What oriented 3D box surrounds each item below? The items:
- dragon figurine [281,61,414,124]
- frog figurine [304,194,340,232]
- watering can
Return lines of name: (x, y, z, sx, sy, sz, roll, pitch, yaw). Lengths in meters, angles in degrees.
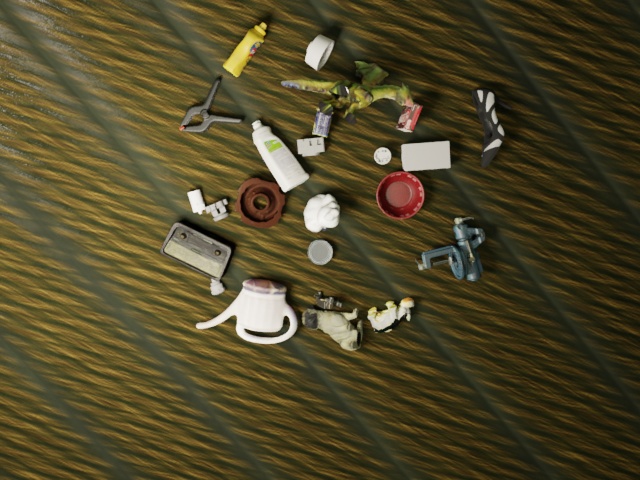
dragon figurine: (0.105, -0.500, 1.652, 0.412, 0.248, 0.119, 26, 141, 17)
frog figurine: (0.005, -0.086, 1.702, 0.122, 0.160, 0.137, 42, 97, -3)
watering can: (-0.244, 0.239, 1.770, 0.348, 0.104, 0.223, 8, 96, -1)
